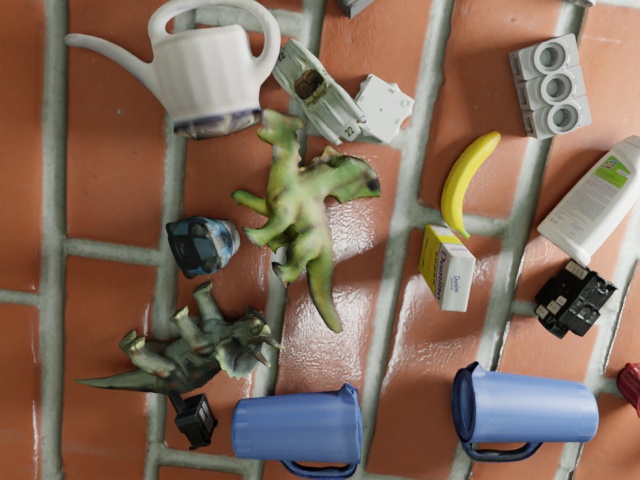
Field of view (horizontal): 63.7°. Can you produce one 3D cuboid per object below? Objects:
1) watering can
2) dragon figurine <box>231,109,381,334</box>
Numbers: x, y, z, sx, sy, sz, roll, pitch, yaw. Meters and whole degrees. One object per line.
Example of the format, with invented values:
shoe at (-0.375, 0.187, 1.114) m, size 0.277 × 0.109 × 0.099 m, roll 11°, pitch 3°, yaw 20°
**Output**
watering can at (-0.227, -0.271, 0.840) m, size 0.347 × 0.105 × 0.222 m, roll -9°, pitch 105°, yaw 8°
dragon figurine at (0.003, -0.045, 0.900) m, size 0.242 × 0.124 × 0.405 m, roll -37°, pitch 110°, yaw 2°
